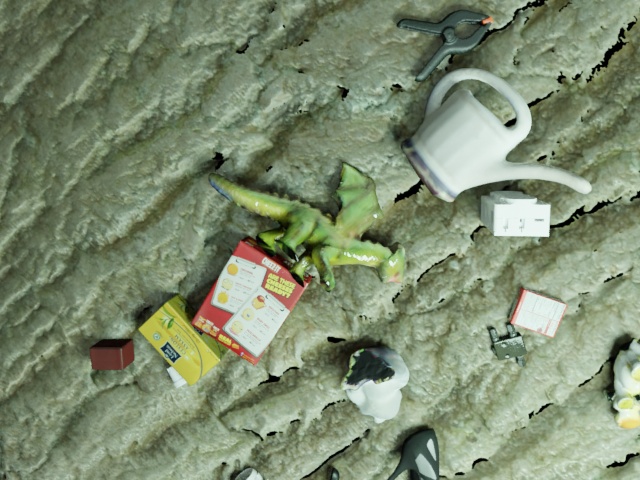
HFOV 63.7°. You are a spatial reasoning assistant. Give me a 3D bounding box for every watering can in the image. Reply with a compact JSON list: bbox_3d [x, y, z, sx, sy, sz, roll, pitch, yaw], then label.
[{"bbox_3d":[0.277,-0.153,0.897,0.221,0.103,0.355,-44,53,24],"label":"watering can"}]

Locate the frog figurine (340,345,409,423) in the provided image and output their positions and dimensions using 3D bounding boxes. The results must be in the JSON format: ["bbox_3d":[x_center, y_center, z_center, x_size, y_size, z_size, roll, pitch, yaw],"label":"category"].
[{"bbox_3d":[0.122,0.295,1.057,0.137,0.125,0.156,-31,130,4],"label":"frog figurine"}]

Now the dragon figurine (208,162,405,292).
[{"bbox_3d":[0.003,-0.050,1.003,0.245,0.120,0.411,-43,87,-19],"label":"dragon figurine"}]
